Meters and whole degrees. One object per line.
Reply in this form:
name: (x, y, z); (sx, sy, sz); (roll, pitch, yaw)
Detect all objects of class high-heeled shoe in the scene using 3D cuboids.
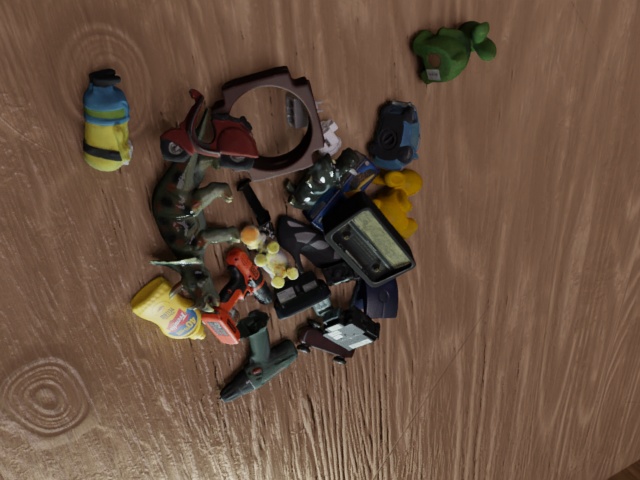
high-heeled shoe: (-0.003, -0.004, 1.324); (0.248, 0.086, 0.145); (-14, 84, -47)

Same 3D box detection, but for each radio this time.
radio: (0.113, 0.005, 1.260); (0.131, 0.073, 0.229); (-32, 124, 17)

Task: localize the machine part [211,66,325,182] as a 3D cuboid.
machine part: (-0.102, -0.233, 1.084); (0.201, 0.087, 0.201); (-15, 120, 2)

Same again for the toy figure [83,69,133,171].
toy figure: (-0.391, -0.213, 0.977); (0.089, 0.082, 0.180); (0, 124, -7)

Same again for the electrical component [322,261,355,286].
electrical component: (0.050, 0.084, 1.348); (0.075, 0.119, 0.047); (-19, 84, 8)

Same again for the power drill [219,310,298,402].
power drill: (-0.174, 0.292, 1.358); (0.232, 0.086, 0.207); (-25, 120, -17)

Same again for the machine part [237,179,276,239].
machine part: (-0.139, -0.071, 1.194); (0.039, 0.084, 0.138); (-26, 116, 5)

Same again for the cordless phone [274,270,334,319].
cordless phone: (-0.036, 0.169, 1.374); (0.147, 0.089, 0.184); (-25, 150, -2)

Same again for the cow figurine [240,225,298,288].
cow figurine: (-0.124, 0.027, 1.249); (0.068, 0.098, 0.167); (-37, 108, -2)

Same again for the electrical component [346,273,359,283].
electrical component: (0.075, 0.081, 1.417); (0.094, 0.021, 0.063); (-32, 126, -10)

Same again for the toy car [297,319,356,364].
toy car: (0.019, 0.279, 1.471); (0.202, 0.053, 0.089); (25, 81, -37)

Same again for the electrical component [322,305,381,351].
electrical component: (0.074, 0.227, 1.403); (0.115, 0.058, 0.134); (-29, 127, 36)

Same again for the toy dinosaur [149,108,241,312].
toy dinosaur: (-0.276, -0.054, 1.105); (0.192, 0.131, 0.404); (-18, 115, -20)

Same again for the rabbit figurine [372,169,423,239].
rabbit figurine: (0.185, -0.111, 1.339); (0.162, 0.122, 0.173); (46, 75, -28)

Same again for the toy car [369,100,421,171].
toy car: (0.190, -0.244, 1.271); (0.103, 0.109, 0.161); (-4, 107, -52)

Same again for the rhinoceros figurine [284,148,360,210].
rhinoceros figurine: (0.005, -0.133, 1.198); (0.112, 0.073, 0.190); (26, 127, -35)

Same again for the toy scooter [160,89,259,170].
toy scooter: (-0.200, -0.204, 0.999); (0.184, 0.075, 0.135); (6, 94, -20)

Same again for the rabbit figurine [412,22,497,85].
rabbit figurine: (0.317, -0.445, 1.210); (0.170, 0.159, 0.121); (-42, 118, -22)

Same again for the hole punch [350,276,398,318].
hole punch: (0.155, 0.153, 1.460); (0.142, 0.092, 0.115); (3, 109, -26)

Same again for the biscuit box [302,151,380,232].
biscuit box: (0.050, -0.113, 1.278); (0.202, 0.059, 0.062); (-50, 127, 3)
